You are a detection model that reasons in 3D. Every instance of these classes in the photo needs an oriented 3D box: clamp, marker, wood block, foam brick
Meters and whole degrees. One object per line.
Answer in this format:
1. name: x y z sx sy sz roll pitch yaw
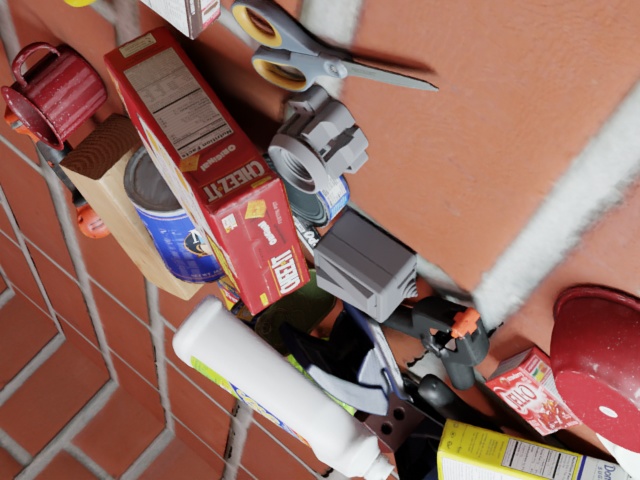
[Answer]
1. clamp: 0.121 0.097 0.998 0.120 0.039 0.172 37 167 -7
2. clamp: 0.168 0.203 1.105 0.210 0.036 0.164 36 171 8
3. marker: -0.007 0.001 1.068 0.020 0.020 0.121 16 147 52
4. wood block: -0.199 -0.037 1.251 0.090 0.090 0.206 22 152 45
5. foam brick: 0.081 0.198 1.222 0.053 0.078 0.051 46 162 -8

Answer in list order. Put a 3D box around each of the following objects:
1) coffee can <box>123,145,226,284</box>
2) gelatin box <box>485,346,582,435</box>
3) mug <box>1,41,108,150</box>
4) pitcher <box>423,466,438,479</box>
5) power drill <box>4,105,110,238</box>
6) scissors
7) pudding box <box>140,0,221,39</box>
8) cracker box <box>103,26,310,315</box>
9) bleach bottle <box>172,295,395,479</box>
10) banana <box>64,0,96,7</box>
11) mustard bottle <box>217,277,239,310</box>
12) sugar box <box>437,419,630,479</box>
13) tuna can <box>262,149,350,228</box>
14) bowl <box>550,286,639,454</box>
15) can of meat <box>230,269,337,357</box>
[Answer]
1. coffee can: -0.137 -0.032 1.123 0.103 0.102 0.140 32 158 27
2. gelatin box: 0.194 0.136 0.947 0.073 0.030 0.089 42 160 2
3. mug: -0.294 -0.168 1.172 0.093 0.081 0.117 26 155 39
4. pitcher: 0.203 0.325 1.085 0.243 0.149 0.145 15 120 40
5. power drill: -0.312 -0.107 1.323 0.187 0.057 0.184 58 -179 -26
6. scissors: -0.001 -0.141 0.767 0.096 0.016 0.202 52 158 -25
7. pudding box: -0.129 -0.219 0.820 0.113 0.039 0.090 40 161 14
8. cracker box: -0.097 -0.063 0.944 0.214 0.072 0.164 53 169 32
9. bleach bottle: -0.032 0.161 1.080 0.251 0.068 0.102 36 163 10
10. banana: -0.209 -0.243 0.919 0.069 0.037 0.198 45 160 -12
11. mustard bottle: -0.083 0.055 1.265 0.096 0.058 0.191 32 157 28
12. sugar box: 0.203 0.231 1.024 0.176 0.048 0.093 11 144 18
13. tuna can: -0.015 -0.053 0.950 0.086 0.033 0.086 37 160 16
14. bowl: 0.228 0.109 0.792 0.162 0.055 0.162 36 159 16
15. can of meat: -0.045 0.075 1.172 0.057 0.102 0.084 52 161 -23
